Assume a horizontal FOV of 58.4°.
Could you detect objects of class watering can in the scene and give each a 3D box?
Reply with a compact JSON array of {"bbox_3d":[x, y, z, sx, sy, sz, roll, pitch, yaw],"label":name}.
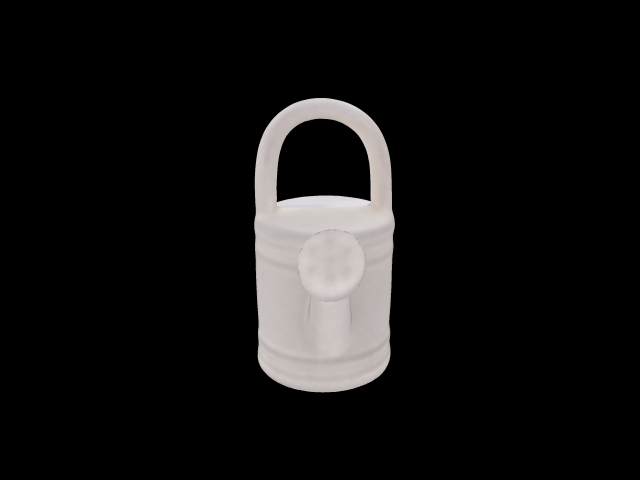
[{"bbox_3d":[0.006,0.001,0.400,0.101,0.194,0.172,-9,21,-23],"label":"watering can"}]
